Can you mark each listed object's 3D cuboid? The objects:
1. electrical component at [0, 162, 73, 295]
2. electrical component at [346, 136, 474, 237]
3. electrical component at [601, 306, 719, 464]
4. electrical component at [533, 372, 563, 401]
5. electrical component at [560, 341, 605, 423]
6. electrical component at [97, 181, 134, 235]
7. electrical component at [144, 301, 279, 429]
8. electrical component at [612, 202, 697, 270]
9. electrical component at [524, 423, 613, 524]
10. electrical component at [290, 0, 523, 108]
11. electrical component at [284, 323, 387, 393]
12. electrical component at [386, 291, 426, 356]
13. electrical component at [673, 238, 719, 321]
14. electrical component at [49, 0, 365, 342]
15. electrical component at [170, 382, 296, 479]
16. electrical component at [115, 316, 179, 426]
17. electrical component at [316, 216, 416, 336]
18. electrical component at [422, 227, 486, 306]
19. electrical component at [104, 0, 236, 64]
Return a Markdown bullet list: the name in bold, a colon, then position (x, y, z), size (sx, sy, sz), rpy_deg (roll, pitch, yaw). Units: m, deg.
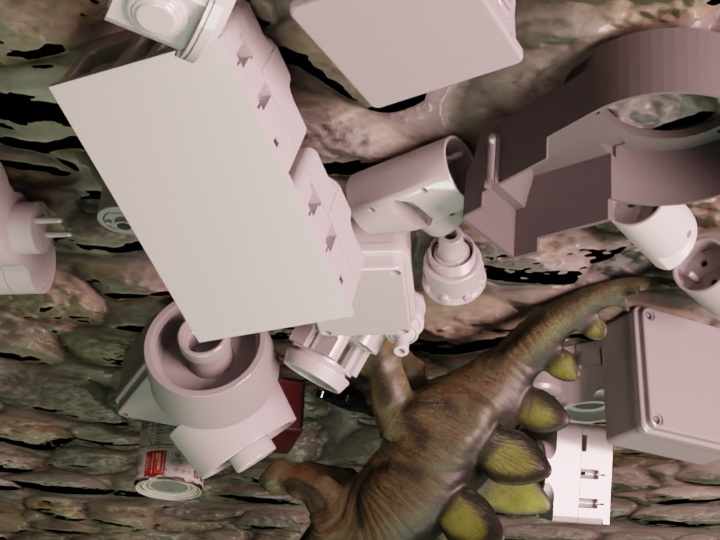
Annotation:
- **electrical component**: position (-0.239, -0.029, 0.749), size (0.074, 0.052, 0.138), rpy_deg (-2, 151, 7)
- **electrical component**: position (0.045, -0.047, 0.710), size (0.077, 0.043, 0.079), rpy_deg (-18, 145, 32)
- **electrical component**: position (0.261, 0.097, 0.895), size (0.109, 0.108, 0.056), rpy_deg (15, 151, -23)
- **electrical component**: position (0.153, 0.087, 0.936), size (0.045, 0.055, 0.045), rpy_deg (1, 151, 1)
- **electrical component**: position (0.203, 0.101, 0.960), size (0.089, 0.055, 0.050), rpy_deg (-15, 147, 28)
- **electrical component**: position (-0.145, -0.056, 0.684), size (0.044, 0.065, 0.044), rpy_deg (3, 153, 1)
- **electrical component**: position (-0.122, 0.067, 0.867), size (0.108, 0.108, 0.060), rpy_deg (0, 145, 4)
- **electrical component**: position (0.203, -0.032, 0.729), size (0.043, 0.043, 0.081), rpy_deg (-18, 146, 31)
- **electrical component**: position (0.190, 0.194, 1.049), size (0.062, 0.089, 0.150), rpy_deg (5, 172, -6)
- **electrical component**: position (0.025, -0.136, 0.543), size (0.100, 0.048, 0.100), rpy_deg (-14, 148, 26)
- **electrical component**: position (-0.025, 0.062, 0.867), size (0.078, 0.057, 0.058), rpy_deg (20, 164, 39)
- **electrical component**: position (0.034, 0.043, 0.851), size (0.035, 0.061, 0.035), rpy_deg (3, 131, 3)
- **electrical component**: position (0.273, 0.012, 0.805), size (0.043, 0.043, 0.081), rpy_deg (-20, 144, 35)
- **electrical component**: position (-0.080, -0.054, 0.628), size (0.105, 0.060, 0.186), rpy_deg (-11, 125, 21)
- **electrical component**: position (-0.107, 0.144, 0.958), size (0.108, 0.060, 0.108), rpy_deg (-32, 171, -5)
- **electrical component**: position (-0.168, 0.094, 0.966), size (0.078, 0.057, 0.113), rpy_deg (14, 149, -22)
- **electrical component**: position (0.000, 0.000, 0.784), size (0.078, 0.057, 0.113), rpy_deg (-1, 151, 6)
- **electrical component**: position (0.067, -0.007, 0.782), size (0.048, 0.048, 0.062), rpy_deg (-2, 144, 7)
- **electrical component**: position (-0.084, -0.143, 0.506), size (0.051, 0.080, 0.080), rpy_deg (20, 147, -19)
